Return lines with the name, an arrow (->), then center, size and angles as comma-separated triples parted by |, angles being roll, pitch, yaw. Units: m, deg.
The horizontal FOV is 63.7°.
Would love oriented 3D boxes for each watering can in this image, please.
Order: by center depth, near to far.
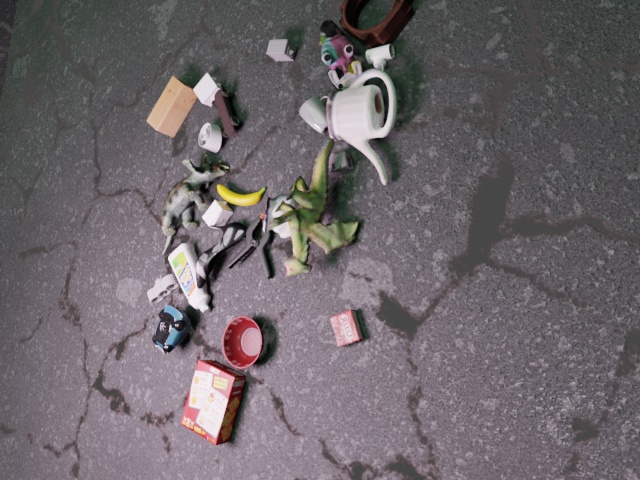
watering can -> 0.121, -0.334, 1.530 | 0.224, 0.349, 0.104 | 1, -4, 34

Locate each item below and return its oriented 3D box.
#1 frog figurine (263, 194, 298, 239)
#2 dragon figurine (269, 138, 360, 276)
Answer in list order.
frog figurine -> -0.093, -0.072, 1.619 | 0.159, 0.138, 0.122 | 8, -9, -3
dragon figurine -> 0.005, -0.076, 1.519 | 0.242, 0.411, 0.122 | 36, -4, -5
